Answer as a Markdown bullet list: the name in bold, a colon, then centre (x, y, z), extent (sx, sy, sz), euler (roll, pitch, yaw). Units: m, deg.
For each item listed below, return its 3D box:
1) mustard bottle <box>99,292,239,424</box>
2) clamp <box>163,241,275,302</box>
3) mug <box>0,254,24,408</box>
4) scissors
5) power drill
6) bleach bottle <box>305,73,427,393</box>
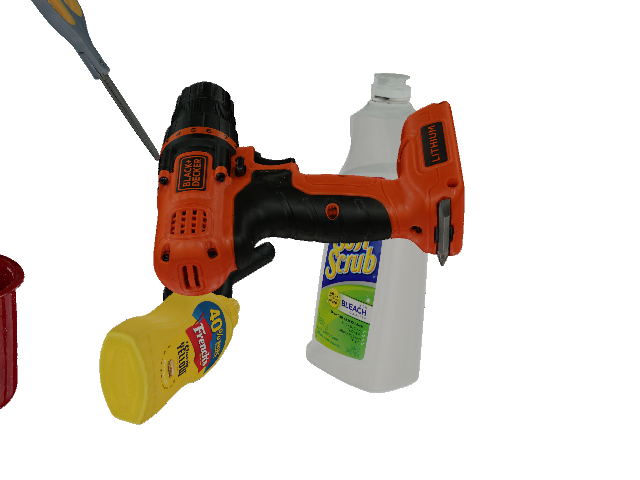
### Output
- **mustard bottle**: centre (-0.138, 0.099, 1.059), extent (0.058, 0.096, 0.191), euler (10, 23, 26)
- **clamp**: centre (-0.123, 0.046, 1.242), extent (0.120, 0.039, 0.171), euler (-2, 39, 13)
- **mug**: centre (-0.234, 0.061, 0.637), extent (0.093, 0.081, 0.117), euler (19, 25, 36)
- **scissors**: centre (-0.200, -0.166, 0.941), extent (0.016, 0.201, 0.096), euler (-30, 27, 11)
- **power drill**: centre (-0.009, -0.043, 0.667), extent (0.187, 0.057, 0.184), euler (-5, 44, 2)
- **bleach bottle**: centre (0.043, -0.010, 0.865), extent (0.067, 0.251, 0.103), euler (-10, 21, -37)
